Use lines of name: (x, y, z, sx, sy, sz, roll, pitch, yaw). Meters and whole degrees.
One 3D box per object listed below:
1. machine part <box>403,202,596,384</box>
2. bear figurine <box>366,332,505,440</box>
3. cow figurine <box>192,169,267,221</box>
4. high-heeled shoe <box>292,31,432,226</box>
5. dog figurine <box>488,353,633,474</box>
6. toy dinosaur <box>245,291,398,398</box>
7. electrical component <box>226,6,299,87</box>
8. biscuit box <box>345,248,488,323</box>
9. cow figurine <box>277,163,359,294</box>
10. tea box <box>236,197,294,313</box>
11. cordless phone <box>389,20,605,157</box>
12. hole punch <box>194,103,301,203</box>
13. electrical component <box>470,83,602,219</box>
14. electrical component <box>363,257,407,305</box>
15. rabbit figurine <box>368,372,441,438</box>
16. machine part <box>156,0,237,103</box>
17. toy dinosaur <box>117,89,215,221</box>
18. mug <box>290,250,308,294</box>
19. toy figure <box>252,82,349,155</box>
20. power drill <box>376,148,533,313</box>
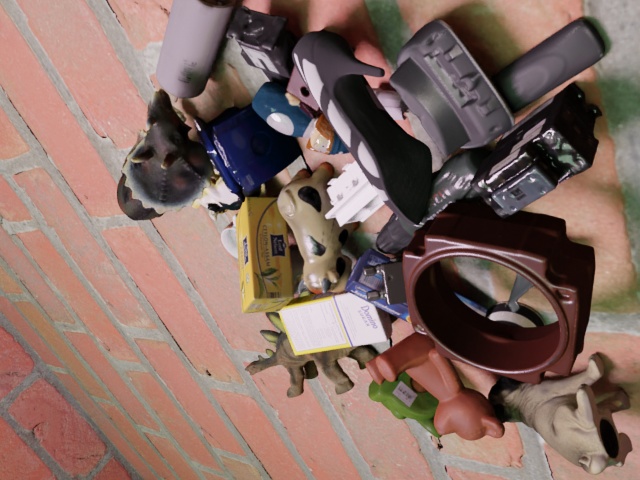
machine part: (0.205, 0.065, 0.634, 0.201, 0.087, 0.201, 13, 130, 33)
bear figurine: (0.179, 0.240, 0.832, 0.196, 0.132, 0.120, 60, 165, 10)
cow figurine: (-0.156, -0.082, 0.916, 0.098, 0.068, 0.167, 45, 141, -13)
high-heeled shoe: (0.046, -0.125, 0.639, 0.145, 0.086, 0.248, 27, 148, 44)
dog figurine: (0.325, 0.262, 0.774, 0.190, 0.172, 0.121, -29, 95, 41)
toy dinosaur: (0.008, 0.180, 0.995, 0.471, 0.105, 0.198, -25, 104, 36)
electrical component: (-0.061, -0.244, 0.699, 0.075, 0.047, 0.119, 24, 177, 24)
biscuit box: (0.140, 0.087, 0.796, 0.203, 0.059, 0.063, 27, 160, -1)
cow figurine: (-0.002, -0.002, 0.817, 0.086, 0.127, 0.194, -3, 122, 43)
tea box: (-0.092, 0.025, 0.866, 0.068, 0.169, 0.098, 0, 158, -18)
cordless phone: (0.180, -0.187, 0.562, 0.184, 0.089, 0.146, -31, 102, 37)
hole punch: (-0.101, -0.140, 0.786, 0.092, 0.116, 0.142, -7, 122, 32)
electrical component: (0.223, -0.086, 0.560, 0.058, 0.134, 0.115, 42, 141, -4)
electrical component: (0.108, 0.056, 0.745, 0.094, 0.021, 0.063, -8, 92, 0)
rabbit figurine: (0.167, 0.272, 0.970, 0.159, 0.121, 0.170, 30, 157, 3)
machine part: (-0.174, -0.279, 0.739, 0.079, 0.079, 0.243, 41, 139, 0)
toy dinosaur: (-0.274, -0.097, 0.881, 0.131, 0.192, 0.405, 34, 144, -19)
mug: (-0.053, 0.063, 0.937, 0.107, 0.109, 0.080, -10, 123, 30)
toy figure: (-0.018, -0.158, 0.736, 0.154, 0.058, 0.064, 32, 180, -1)
power drill: (0.198, -0.001, 0.710, 0.207, 0.086, 0.232, 42, 140, 10)
